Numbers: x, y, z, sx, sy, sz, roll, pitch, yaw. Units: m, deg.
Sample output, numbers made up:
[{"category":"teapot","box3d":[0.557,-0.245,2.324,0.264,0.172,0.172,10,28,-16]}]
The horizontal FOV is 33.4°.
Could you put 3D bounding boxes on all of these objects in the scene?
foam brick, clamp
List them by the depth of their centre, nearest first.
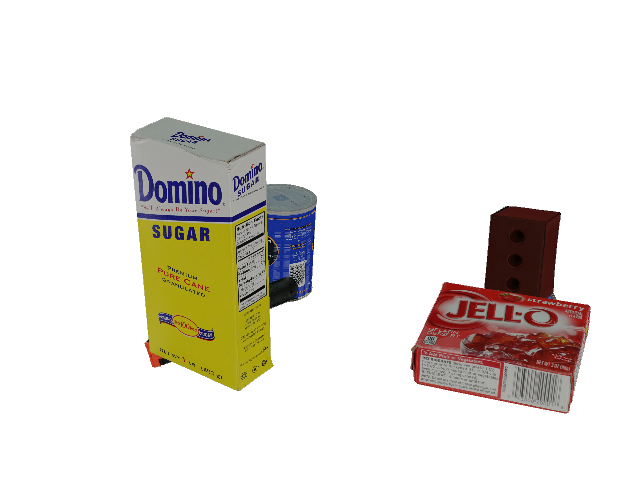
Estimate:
[{"category":"foam brick","box3d":[0.181,0.012,0.959,0.053,0.078,0.051,9,16,25]},{"category":"clamp","box3d":[-0.105,0.077,1.102,0.120,0.039,0.171,-9,22,38]}]

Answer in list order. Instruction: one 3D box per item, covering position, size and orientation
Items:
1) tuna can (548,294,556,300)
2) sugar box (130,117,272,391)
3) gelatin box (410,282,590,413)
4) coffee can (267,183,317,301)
[{"category":"tuna can","box3d":[0.225,0.076,1.157,0.033,0.086,0.086,-18,4,-13]},{"category":"sugar box","box3d":[-0.082,0.010,0.746,0.093,0.176,0.048,17,34,33]},{"category":"gelatin box","box3d":[0.103,0.058,0.607,0.089,0.030,0.073,9,30,17]},{"category":"coffee can","box3d":[-0.059,0.003,1.510,0.103,0.140,0.103,2,24,-1]}]
